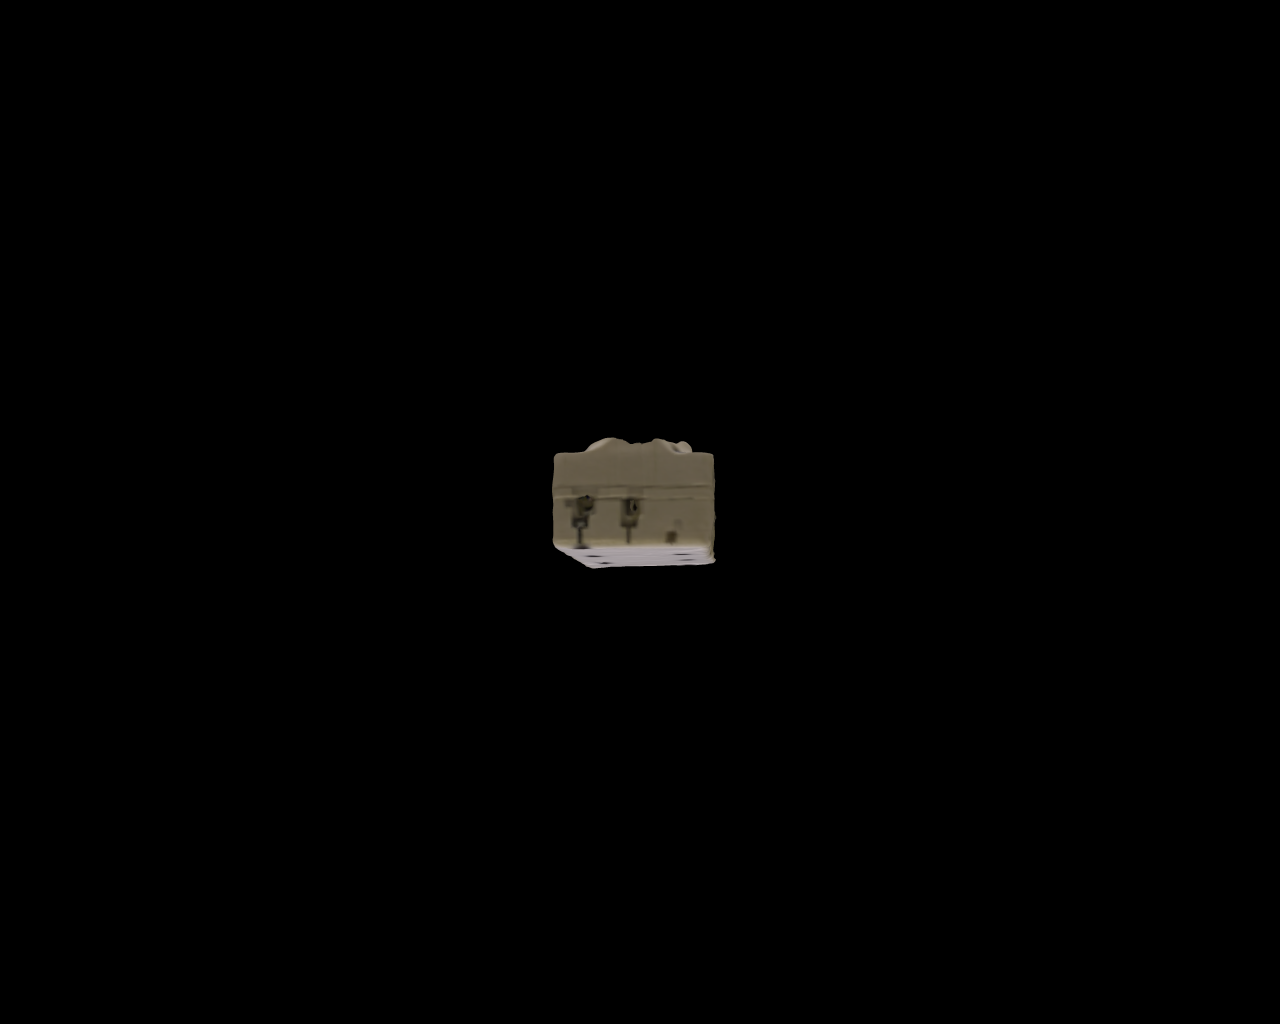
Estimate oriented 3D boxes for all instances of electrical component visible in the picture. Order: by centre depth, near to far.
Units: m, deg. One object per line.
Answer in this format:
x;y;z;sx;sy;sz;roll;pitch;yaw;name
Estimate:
0.001;-0.003;0.650;0.089;0.061;0.150;0;-7;4;electrical component
